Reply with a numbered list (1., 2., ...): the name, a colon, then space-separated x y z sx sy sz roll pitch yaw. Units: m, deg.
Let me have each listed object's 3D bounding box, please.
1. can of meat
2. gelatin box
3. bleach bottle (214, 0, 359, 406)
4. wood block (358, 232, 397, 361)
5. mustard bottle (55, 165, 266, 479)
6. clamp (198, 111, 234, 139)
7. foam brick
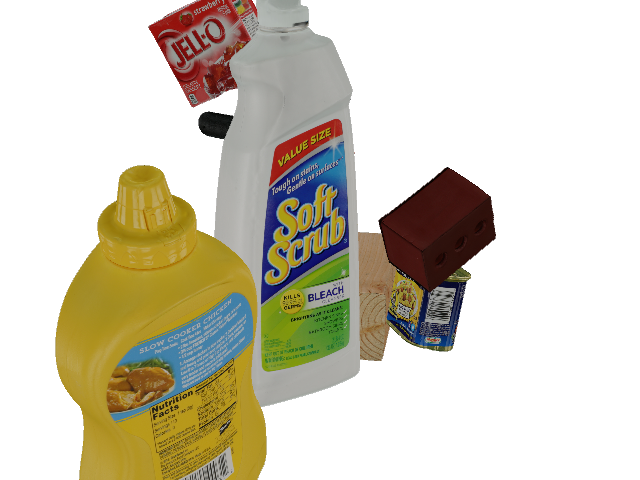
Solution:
1. can of meat: 0.113 0.062 1.140 0.057 0.084 0.102 6 14 -19
2. gelatin box: -0.081 -0.150 0.824 0.089 0.073 0.030 -14 21 40
3. bleach bottle: -0.026 -0.026 0.671 0.102 0.251 0.068 -13 23 -27
4. wood block: 0.048 0.066 1.361 0.091 0.090 0.206 4 21 8
5. mustard bottle: -0.071 0.052 0.484 0.096 0.192 0.058 -27 44 -32
6. clamp: -0.040 -0.105 1.085 0.120 0.039 0.172 -22 37 -30
7. foam brick: 0.094 -0.009 0.847 0.078 0.053 0.051 -38 49 -18
